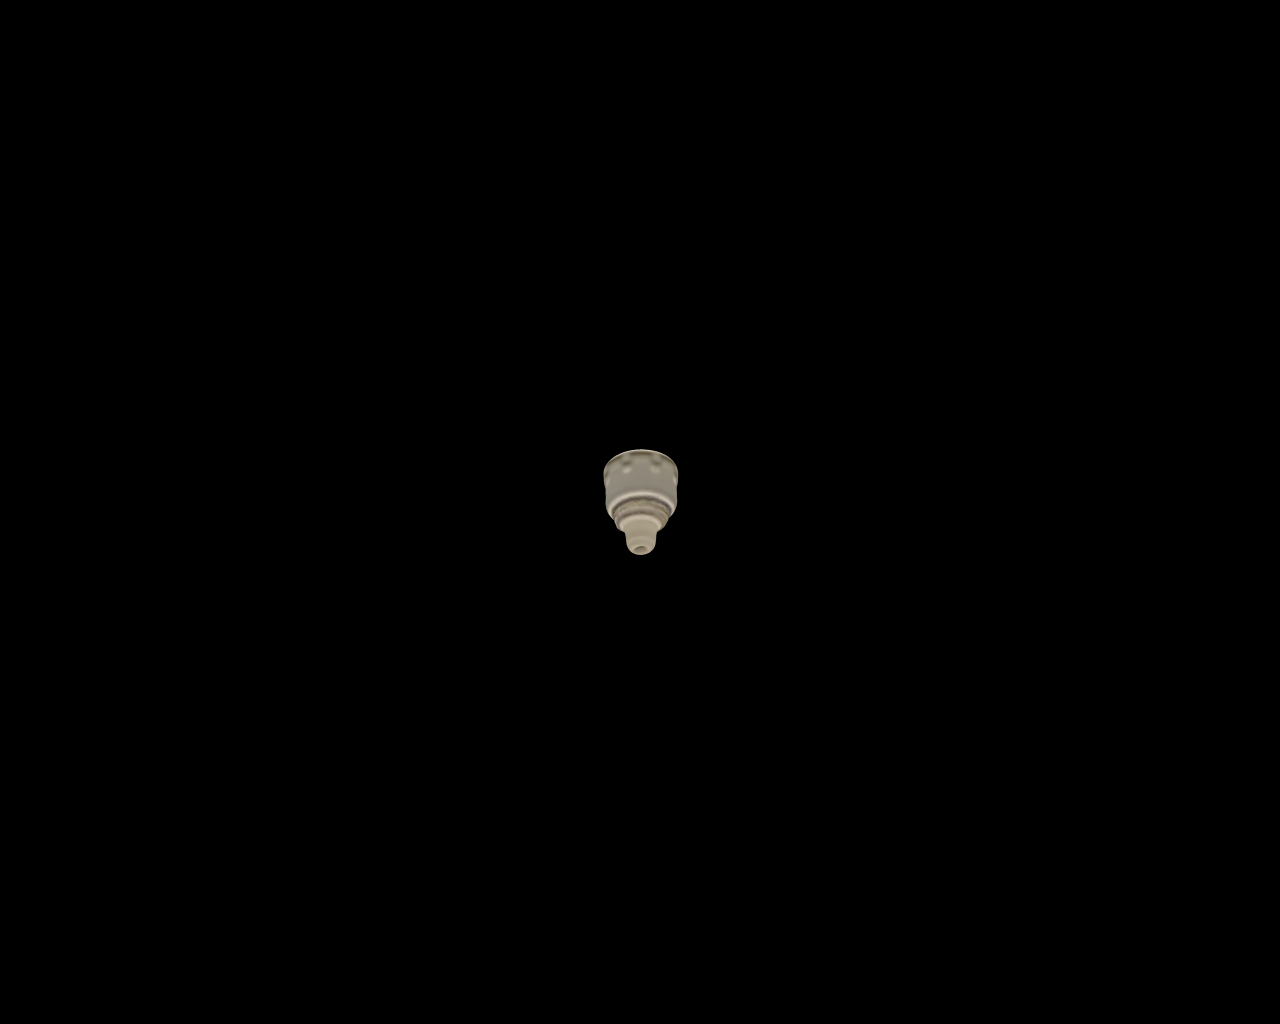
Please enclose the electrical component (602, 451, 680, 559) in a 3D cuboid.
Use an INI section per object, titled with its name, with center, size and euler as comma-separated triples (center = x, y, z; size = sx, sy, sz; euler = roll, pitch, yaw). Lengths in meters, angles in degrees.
[electrical component]
center = 0.001, -0.003, 0.650
size = 0.048, 0.062, 0.048
euler = 0, -32, 0
